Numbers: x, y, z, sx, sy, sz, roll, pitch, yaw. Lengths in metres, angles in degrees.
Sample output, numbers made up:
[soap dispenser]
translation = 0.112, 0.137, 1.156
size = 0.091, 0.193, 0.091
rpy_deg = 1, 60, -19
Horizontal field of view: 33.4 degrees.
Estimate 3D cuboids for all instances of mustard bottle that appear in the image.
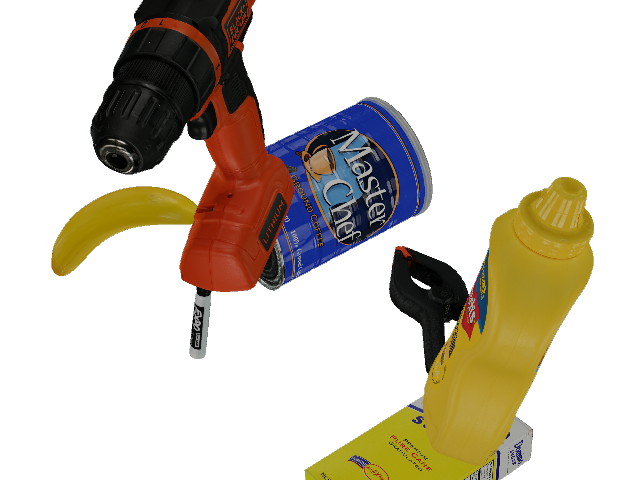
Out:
[mustard bottle]
translation = 0.110, 0.039, 0.610
size = 0.058, 0.192, 0.096
rpy_deg = 19, 44, 4

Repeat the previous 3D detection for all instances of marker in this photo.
[marker]
translation = -0.132, 0.082, 1.185
size = 0.020, 0.121, 0.020
rpy_deg = 7, 37, -5

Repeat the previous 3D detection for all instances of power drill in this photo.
[power drill]
translation = -0.066, -0.057, 0.621
size = 0.057, 0.184, 0.187
rpy_deg = 9, -41, 15

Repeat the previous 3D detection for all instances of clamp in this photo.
[clamp]
translation = 0.131, 0.066, 1.060
size = 0.120, 0.039, 0.171
rpy_deg = -4, 44, -24

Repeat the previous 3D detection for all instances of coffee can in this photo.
[coffee can]
translation = 0.001, -0.038, 0.829
size = 0.140, 0.103, 0.103
rpy_deg = -27, 10, -20

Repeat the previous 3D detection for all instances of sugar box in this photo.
[sugar box]
translation = 0.084, 0.187, 0.893
size = 0.176, 0.048, 0.093
rpy_deg = -29, 44, -27

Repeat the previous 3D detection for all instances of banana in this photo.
[banana]
translation = -0.192, -0.012, 1.013
size = 0.198, 0.069, 0.037
rpy_deg = -13, 18, 27
